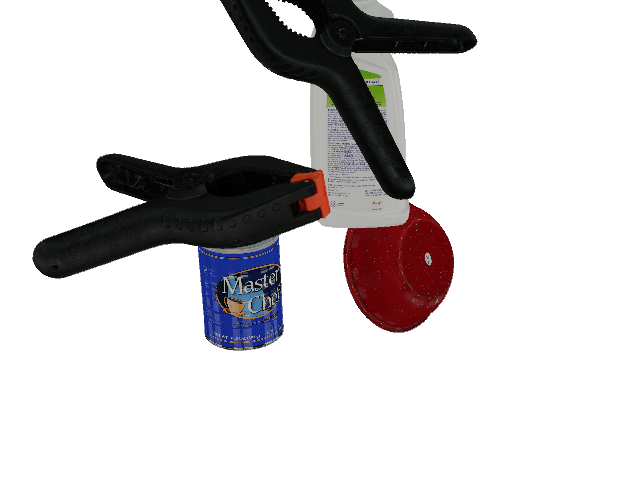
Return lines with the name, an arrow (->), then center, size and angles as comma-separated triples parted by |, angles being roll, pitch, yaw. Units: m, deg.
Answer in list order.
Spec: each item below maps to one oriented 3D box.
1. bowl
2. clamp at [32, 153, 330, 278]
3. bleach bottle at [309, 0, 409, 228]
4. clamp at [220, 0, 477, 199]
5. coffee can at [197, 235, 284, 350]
bowl -> 0.103, 0.024, 1.225 | 0.161, 0.162, 0.055 | 0, -7, -42
clamp -> -0.083, -0.016, 0.630 | 0.172, 0.039, 0.120 | -1, 39, 23
bleach bottle -> 0.041, -0.134, 1.035 | 0.102, 0.251, 0.068 | -2, 32, -5
clamp -> 0.011, -0.133, 0.776 | 0.209, 0.164, 0.036 | 26, -29, -16
coffee can -> -0.099, 0.051, 1.334 | 0.103, 0.140, 0.103 | -2, 25, 1
